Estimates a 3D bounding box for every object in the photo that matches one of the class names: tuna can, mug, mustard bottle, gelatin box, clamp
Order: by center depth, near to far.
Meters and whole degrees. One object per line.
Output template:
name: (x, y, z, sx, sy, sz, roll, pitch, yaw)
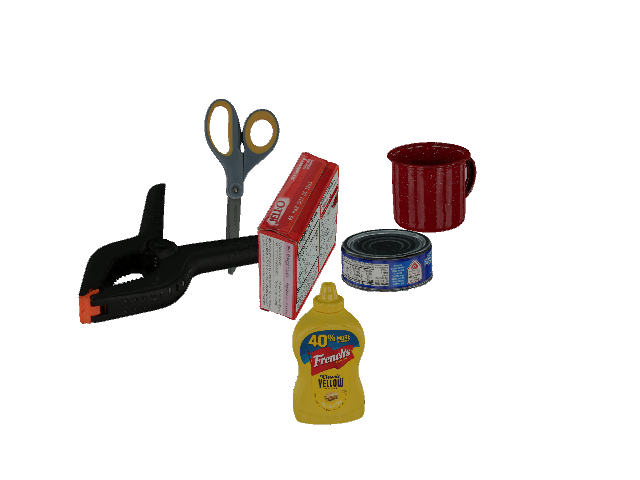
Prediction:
gelatin box: (-0.015, -0.002, 0.711, 0.030, 0.073, 0.089, 18, -37, 13)
clamp: (-0.152, 0.012, 0.979, 0.165, 0.036, 0.209, 26, 38, 31)
tuna can: (0.062, 0.017, 0.993, 0.086, 0.034, 0.086, -3, 19, 1)
mug: (0.132, -0.063, 1.213, 0.117, 0.081, 0.093, -20, 27, -36)
mustard bottle: (0.011, 0.147, 1.417, 0.096, 0.192, 0.058, -2, 17, -5)

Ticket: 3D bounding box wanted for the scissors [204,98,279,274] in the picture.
scissors: (-0.081, -0.068, 1.226, 0.096, 0.202, 0.016, -12, -6, -14)
